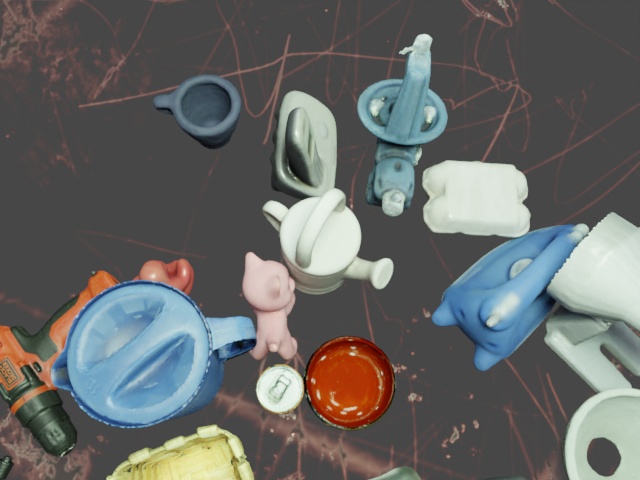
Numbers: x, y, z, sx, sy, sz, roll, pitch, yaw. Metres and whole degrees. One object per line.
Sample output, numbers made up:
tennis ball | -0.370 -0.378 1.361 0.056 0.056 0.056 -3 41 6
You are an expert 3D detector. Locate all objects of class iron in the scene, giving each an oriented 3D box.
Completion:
iron | 0.271 0.044 0.733 0.258 0.141 0.118 -41 79 -14

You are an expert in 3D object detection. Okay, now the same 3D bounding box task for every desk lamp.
desk lamp | 0.358 0.086 0.688 0.118 0.213 0.203 -41 79 -14

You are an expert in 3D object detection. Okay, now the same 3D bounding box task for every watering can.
watering can | 0.008 0.001 0.703 0.173 0.194 0.101 11 73 0

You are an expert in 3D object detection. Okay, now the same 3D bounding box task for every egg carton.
egg carton | 0.216 -0.055 0.798 0.150 0.069 0.107 2 73 -3

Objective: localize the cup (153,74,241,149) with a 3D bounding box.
cup | -0.166 -0.168 0.797 0.118 0.095 0.092 4 73 -2

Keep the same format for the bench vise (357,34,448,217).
bench vise | 0.118 -0.143 0.741 0.121 0.220 0.207 -10 74 -6

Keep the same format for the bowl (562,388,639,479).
bowl | 0.369 0.269 0.705 0.167 0.075 0.167 1 73 -3

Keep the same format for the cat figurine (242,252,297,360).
cat figurine | -0.062 0.082 0.714 0.067 0.118 0.128 -4 73 -4

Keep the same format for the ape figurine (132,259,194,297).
ape figurine | -0.203 0.052 0.728 0.078 0.092 0.076 -2 73 -4

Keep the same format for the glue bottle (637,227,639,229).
glue bottle | 0.456 0.005 0.740 0.037 0.173 0.078 -23 75 -10

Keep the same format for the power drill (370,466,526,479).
power drill | 0.093 0.297 0.610 0.230 0.208 0.075 -20 75 -9

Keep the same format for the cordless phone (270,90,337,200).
cordless phone | -0.019 -0.143 0.750 0.094 0.185 0.147 1 73 -3
